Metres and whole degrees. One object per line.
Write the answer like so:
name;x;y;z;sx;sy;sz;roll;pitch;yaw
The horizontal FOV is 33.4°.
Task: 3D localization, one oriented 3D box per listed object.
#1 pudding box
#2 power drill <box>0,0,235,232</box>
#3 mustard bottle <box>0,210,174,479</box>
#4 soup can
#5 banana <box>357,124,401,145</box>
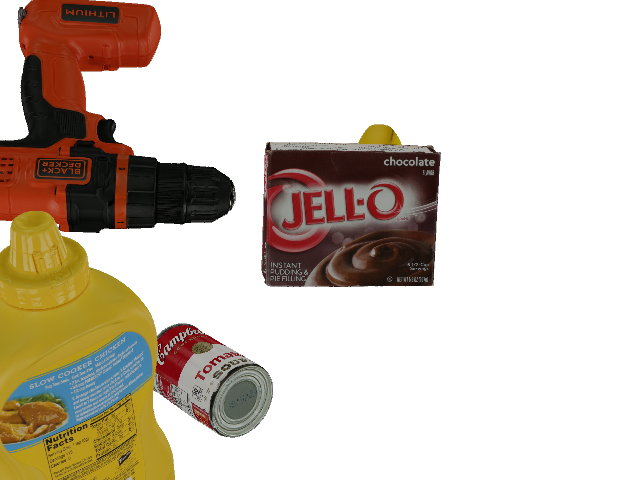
pudding box;0.019;-0.018;0.695;0.113;0.090;0.039;0;17;-6
power drill;-0.155;-0.090;0.772;0.184;0.187;0.057;2;-36;-10
mustard bottle;-0.122;0.070;0.508;0.096;0.192;0.058;-25;42;-31
soup can;-0.098;0.121;0.926;0.068;0.068;0.102;0;16;-44
banana;0.043;-0.064;0.898;0.037;0.070;0.197;25;24;-2
